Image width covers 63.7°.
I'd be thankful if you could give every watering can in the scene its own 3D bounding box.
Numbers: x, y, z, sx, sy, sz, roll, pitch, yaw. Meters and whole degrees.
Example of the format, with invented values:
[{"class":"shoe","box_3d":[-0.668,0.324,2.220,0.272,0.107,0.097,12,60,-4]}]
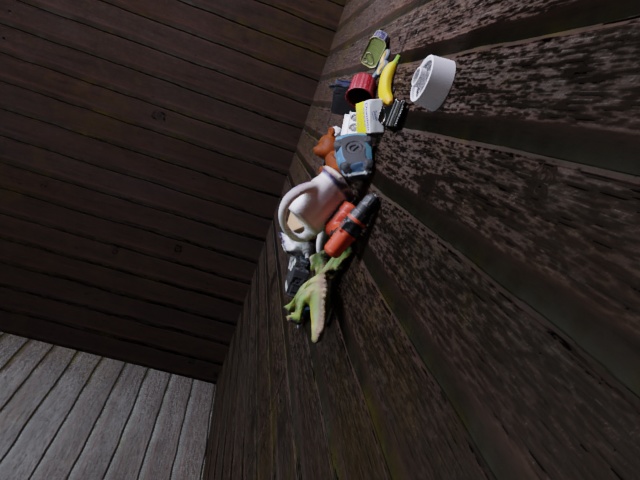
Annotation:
[{"class":"watering can","box_3d":[0.004,-0.073,1.454,0.105,0.225,0.342,43,-3,32]}]

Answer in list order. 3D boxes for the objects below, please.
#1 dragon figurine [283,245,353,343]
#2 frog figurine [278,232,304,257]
[{"class":"dragon figurine","box_3d":[0.014,0.107,1.330,0.122,0.243,0.412,26,1,-13]},{"class":"frog figurine","box_3d":[-0.061,-0.015,1.917,0.158,0.121,0.140,-32,23,11]}]
